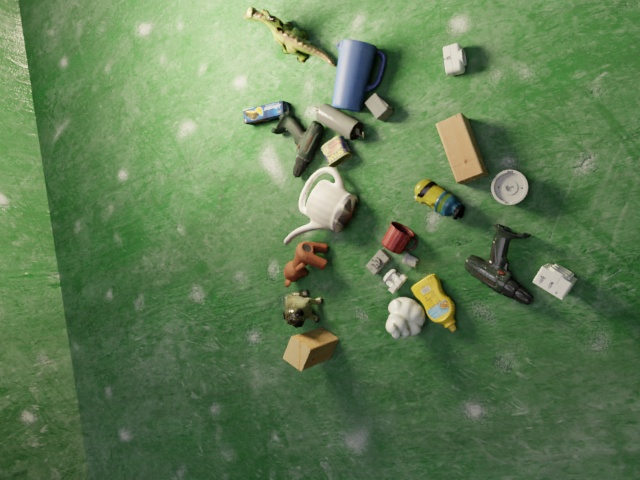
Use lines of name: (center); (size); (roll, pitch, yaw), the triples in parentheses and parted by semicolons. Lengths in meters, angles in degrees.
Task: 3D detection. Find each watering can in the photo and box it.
watering can: (0.006, -0.097, 1.919); (0.226, 0.104, 0.345); (30, 102, 27)

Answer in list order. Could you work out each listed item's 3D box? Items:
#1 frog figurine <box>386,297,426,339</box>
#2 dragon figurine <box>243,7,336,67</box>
frog figurine: (0.278, 0.259, 1.717); (0.121, 0.159, 0.139); (-38, 72, 23)
dragon figurine: (-0.132, -0.784, 1.952); (0.415, 0.242, 0.121); (35, 103, 28)
